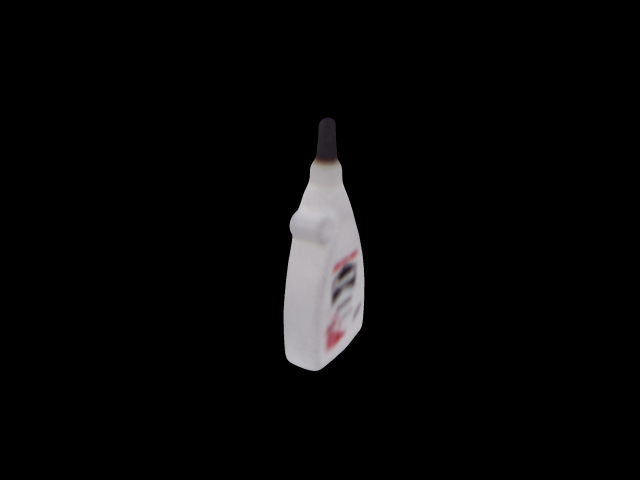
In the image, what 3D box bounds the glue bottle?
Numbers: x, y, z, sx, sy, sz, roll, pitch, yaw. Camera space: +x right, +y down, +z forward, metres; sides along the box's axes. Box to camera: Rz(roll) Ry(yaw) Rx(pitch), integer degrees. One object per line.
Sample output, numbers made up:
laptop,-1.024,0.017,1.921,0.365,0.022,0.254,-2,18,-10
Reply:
glue bottle,0.004,0.001,0.400,0.037,0.173,0.078,12,28,25
